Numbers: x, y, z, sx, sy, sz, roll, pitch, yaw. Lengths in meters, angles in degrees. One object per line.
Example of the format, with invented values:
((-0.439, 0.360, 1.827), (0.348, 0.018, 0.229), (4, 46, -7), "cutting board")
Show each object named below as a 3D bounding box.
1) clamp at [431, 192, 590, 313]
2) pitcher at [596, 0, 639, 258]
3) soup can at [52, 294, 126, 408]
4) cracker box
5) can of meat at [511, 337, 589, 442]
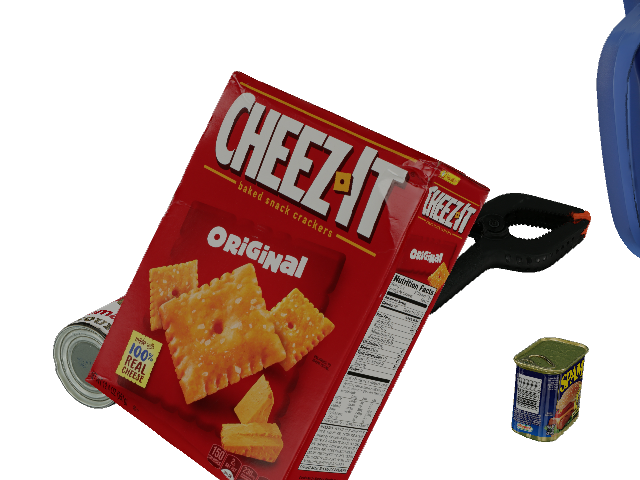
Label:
((0.164, 0.003, 1.040), (0.210, 0.164, 0.036), (-2, -41, -5), "clamp")
((0.238, -0.038, 0.610), (0.149, 0.243, 0.145), (-3, 22, 15), "pitcher")
((-0.144, 0.077, 0.805), (0.069, 0.068, 0.102), (0, 16, 30), "soup can")
((-0.026, 0.028, 0.624), (0.164, 0.214, 0.072), (28, 5, 34), "cracker box")
((0.247, 0.161, 1.156), (0.058, 0.084, 0.101), (11, 17, 31), "can of meat")
